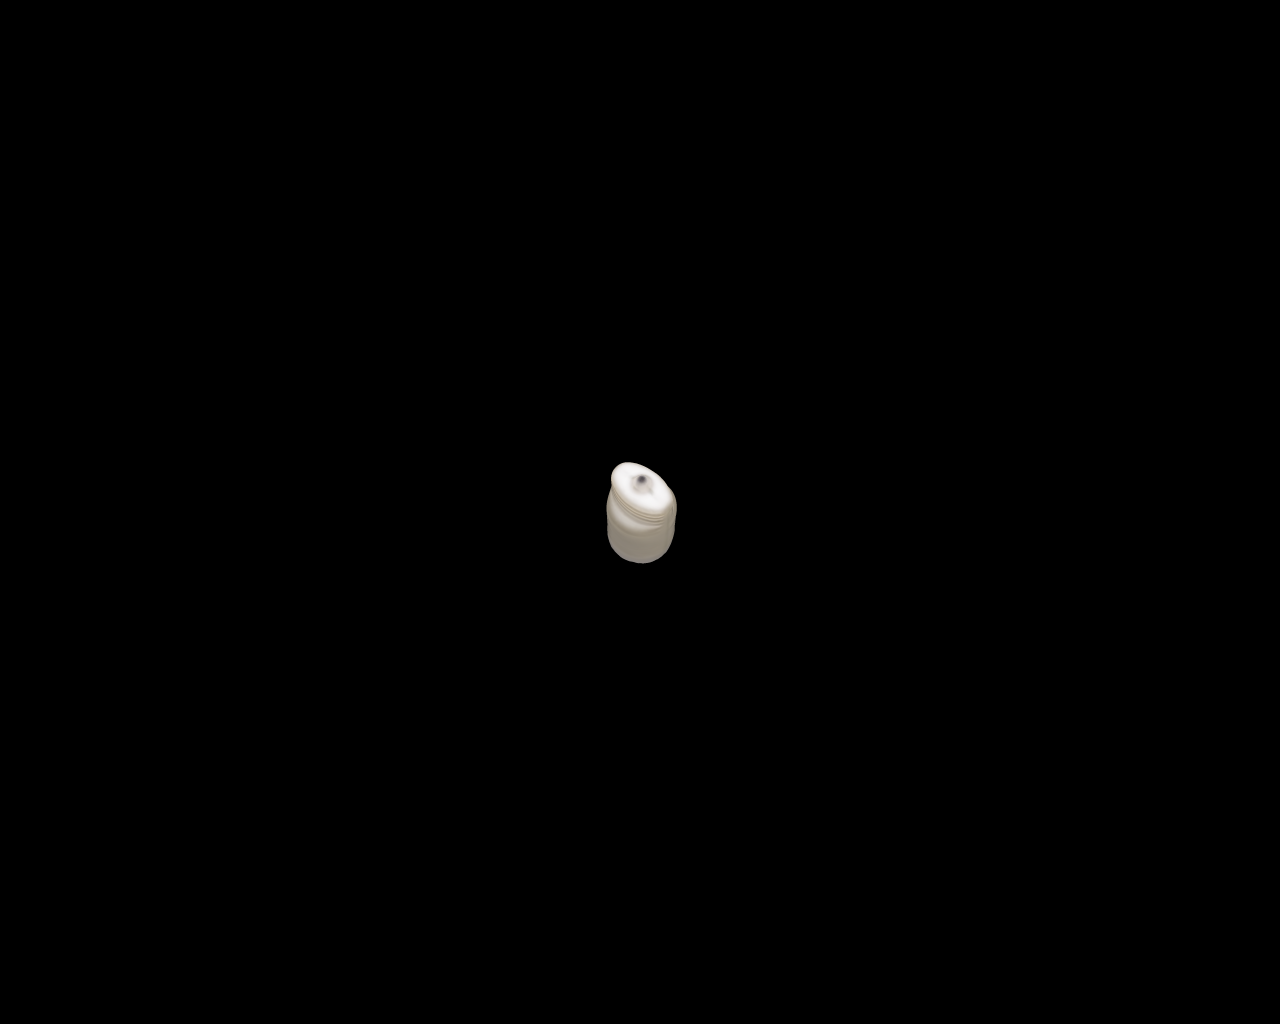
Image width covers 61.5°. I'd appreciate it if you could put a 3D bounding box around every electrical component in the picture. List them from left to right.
[{"bbox_3d":[0.001,-0.003,0.650,0.043,0.043,0.080,0,-25,0],"label":"electrical component"}]
